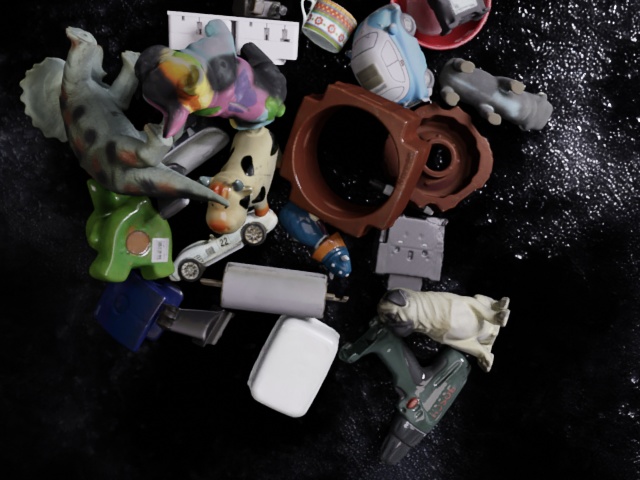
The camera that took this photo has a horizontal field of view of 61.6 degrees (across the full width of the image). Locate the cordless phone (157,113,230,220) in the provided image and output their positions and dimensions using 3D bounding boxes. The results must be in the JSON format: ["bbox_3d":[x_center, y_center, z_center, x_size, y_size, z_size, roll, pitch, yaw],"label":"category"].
[{"bbox_3d":[-0.199,-0.112,0.808,0.146,0.088,0.184,-34,36,3],"label":"cordless phone"}]

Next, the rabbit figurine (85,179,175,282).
[{"bbox_3d":[-0.317,-0.018,0.826,0.121,0.159,0.170,-13,16,-42],"label":"rabbit figurine"}]

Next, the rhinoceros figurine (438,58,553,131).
[{"bbox_3d":[0.280,-0.227,0.862,0.190,0.073,0.112,22,20,-2],"label":"rhinoceros figurine"}]

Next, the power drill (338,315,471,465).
[{"bbox_3d":[0.128,0.243,0.911,0.232,0.207,0.086,-45,2,0],"label":"power drill"}]

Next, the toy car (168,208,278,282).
[{"bbox_3d":[-0.161,0.007,0.878,0.202,0.056,0.073,-29,9,0],"label":"toy car"}]

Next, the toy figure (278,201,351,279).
[{"bbox_3d":[-0.002,-0.003,0.884,0.058,0.154,0.064,-44,-4,-23],"label":"toy figure"}]

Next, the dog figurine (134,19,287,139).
[{"bbox_3d":[-0.137,-0.192,0.706,0.191,0.108,0.219,34,30,-19],"label":"dog figurine"}]

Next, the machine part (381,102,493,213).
[{"bbox_3d":[0.188,-0.133,0.883,0.179,0.179,0.056,0,-3,-5],"label":"machine part"}]

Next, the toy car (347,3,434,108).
[{"bbox_3d":[0.099,-0.271,0.837,0.103,0.161,0.109,-36,15,-37],"label":"toy car"}]

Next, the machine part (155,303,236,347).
[{"bbox_3d":[-0.201,0.134,0.870,0.039,0.084,0.138,43,8,36],"label":"machine part"}]

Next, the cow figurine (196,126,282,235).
[{"bbox_3d":[-0.116,-0.092,0.803,0.086,0.195,0.127,9,-32,14],"label":"cow figurine"}]

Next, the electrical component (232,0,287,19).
[{"bbox_3d":[-0.103,-0.370,0.837,0.078,0.045,0.102,-7,25,-22],"label":"electrical component"}]

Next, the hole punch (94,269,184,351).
[{"bbox_3d":[-0.302,0.106,0.875,0.116,0.142,0.092,31,7,-1],"label":"hole punch"}]

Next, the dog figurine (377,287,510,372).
[{"bbox_3d":[0.199,0.121,0.883,0.191,0.121,0.172,19,-4,17],"label":"dog figurine"}]

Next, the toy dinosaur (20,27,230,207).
[{"bbox_3d":[-0.291,-0.145,0.756,0.131,0.405,0.192,-10,-30,-52],"label":"toy dinosaur"}]

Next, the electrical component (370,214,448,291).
[{"bbox_3d":[0.147,0.021,0.902,0.115,0.134,0.058,6,4,-1],"label":"electrical component"}]

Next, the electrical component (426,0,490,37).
[{"bbox_3d":[0.199,-0.382,0.816,0.075,0.119,0.048,-28,6,0],"label":"electrical component"}]

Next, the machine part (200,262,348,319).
[{"bbox_3d":[-0.075,0.084,0.888,0.243,0.079,0.079,7,0,-4],"label":"machine part"}]

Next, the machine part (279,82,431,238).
[{"bbox_3d":[0.052,-0.123,0.825,0.201,0.201,0.087,29,26,16],"label":"machine part"}]
